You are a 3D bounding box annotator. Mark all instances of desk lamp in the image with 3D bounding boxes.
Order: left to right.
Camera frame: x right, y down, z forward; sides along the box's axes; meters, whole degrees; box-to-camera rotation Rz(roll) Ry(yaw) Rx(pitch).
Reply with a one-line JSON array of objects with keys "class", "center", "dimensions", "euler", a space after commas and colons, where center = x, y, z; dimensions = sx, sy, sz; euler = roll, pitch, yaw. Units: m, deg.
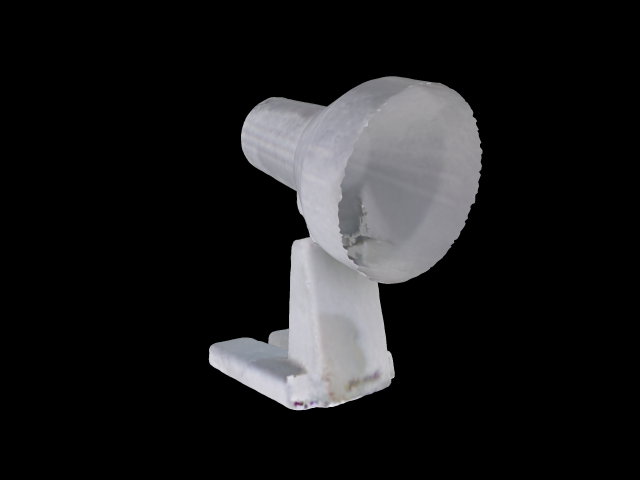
[{"class": "desk lamp", "center": [0.004, 0.001, 0.400], "dimensions": [0.118, 0.213, 0.202], "euler": [-4, 6, -39]}]
